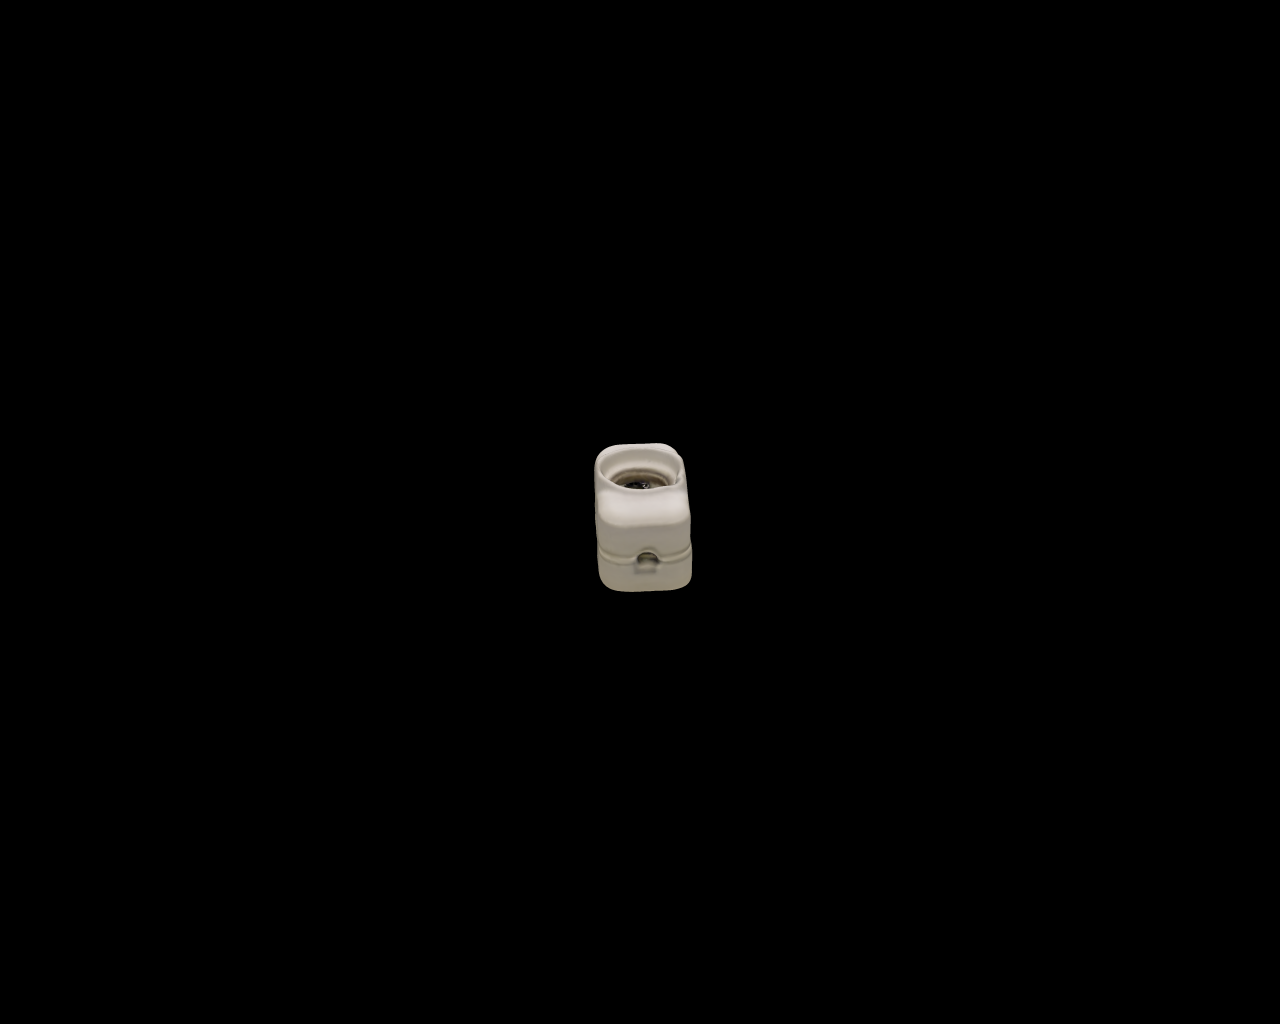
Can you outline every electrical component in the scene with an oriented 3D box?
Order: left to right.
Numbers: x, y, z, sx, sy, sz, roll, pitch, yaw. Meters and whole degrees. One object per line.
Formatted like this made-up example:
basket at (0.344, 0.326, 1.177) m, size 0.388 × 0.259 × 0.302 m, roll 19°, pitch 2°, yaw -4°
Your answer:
electrical component at (0.001, -0.003, 0.650) m, size 0.054 × 0.059 × 0.095 m, roll -2°, pitch 31°, yaw -3°
